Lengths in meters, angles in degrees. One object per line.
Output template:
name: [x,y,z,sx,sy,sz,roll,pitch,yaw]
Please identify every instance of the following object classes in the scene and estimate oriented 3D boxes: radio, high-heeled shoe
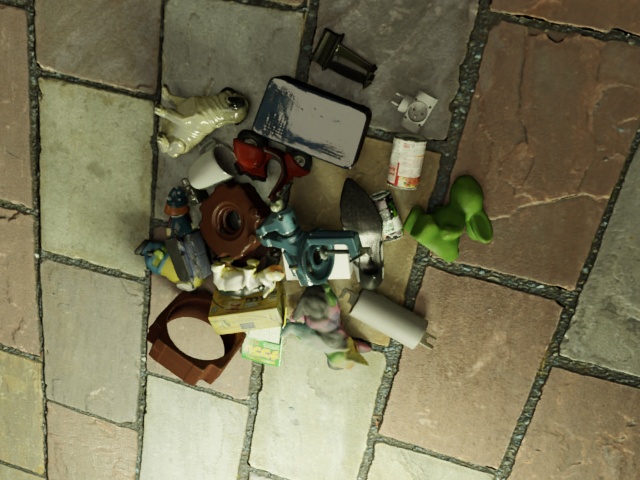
radio: [-0.014,-0.249,1.126,0.230,0.073,0.131,22,113,4]
high-heeled shoe: [0.091,-0.011,1.181,0.086,0.145,0.248,-12,90,-1]

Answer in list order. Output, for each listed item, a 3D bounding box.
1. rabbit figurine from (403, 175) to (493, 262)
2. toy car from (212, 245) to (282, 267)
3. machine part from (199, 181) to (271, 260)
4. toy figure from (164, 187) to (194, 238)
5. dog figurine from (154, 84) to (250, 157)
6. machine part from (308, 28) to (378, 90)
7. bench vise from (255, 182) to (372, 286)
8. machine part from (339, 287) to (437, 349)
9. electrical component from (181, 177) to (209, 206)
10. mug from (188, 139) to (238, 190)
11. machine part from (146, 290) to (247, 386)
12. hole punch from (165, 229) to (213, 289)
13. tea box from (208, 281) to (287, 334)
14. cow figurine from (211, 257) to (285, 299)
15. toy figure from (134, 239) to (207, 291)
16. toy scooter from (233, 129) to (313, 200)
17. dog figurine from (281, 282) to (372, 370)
rabbit figurine: [0.281,-0.046,1.103,0.159,0.121,0.170,35,99,-4]
toy car: [-0.169,0.032,1.278,0.202,0.053,0.089,-35,94,26]
machine part: [-0.194,-0.044,1.211,0.180,0.056,0.179,4,98,28]
toy figure: [-0.341,-0.055,1.286,0.058,0.064,0.154,7,113,22]
dog figurine: [-0.253,-0.250,1.182,0.191,0.121,0.172,5,146,-5]
machine part: [0.051,-0.362,1.086,0.139,0.039,0.084,35,109,2]
bench vise: [-0.008,0.002,1.109,0.241,0.129,0.223,1,116,35]
machine part: [0.157,0.176,1.234,0.243,0.079,0.079,29,114,4]
electrical component: [-0.288,-0.106,1.253,0.021,0.063,0.094,-20,105,20]
mug: [-0.252,-0.168,1.216,0.107,0.081,0.109,-29,77,28]
machine part: [-0.298,0.235,1.303,0.201,0.201,0.087,35,126,0]
hole punch: [-0.290,0.034,1.236,0.092,0.116,0.142,-17,98,-25]
tea box: [-0.171,0.160,1.280,0.170,0.098,0.068,-8,130,11]
cow figurine: [-0.162,0.095,1.231,0.168,0.068,0.098,5,109,15]
toy figure: [-0.363,0.056,1.324,0.180,0.082,0.089,33,114,4]
toy scooter: [-0.116,-0.156,1.182,0.184,0.075,0.135,22,107,3]
dog figurine: [0.034,0.209,1.266,0.219,0.108,0.191,28,111,-2]
